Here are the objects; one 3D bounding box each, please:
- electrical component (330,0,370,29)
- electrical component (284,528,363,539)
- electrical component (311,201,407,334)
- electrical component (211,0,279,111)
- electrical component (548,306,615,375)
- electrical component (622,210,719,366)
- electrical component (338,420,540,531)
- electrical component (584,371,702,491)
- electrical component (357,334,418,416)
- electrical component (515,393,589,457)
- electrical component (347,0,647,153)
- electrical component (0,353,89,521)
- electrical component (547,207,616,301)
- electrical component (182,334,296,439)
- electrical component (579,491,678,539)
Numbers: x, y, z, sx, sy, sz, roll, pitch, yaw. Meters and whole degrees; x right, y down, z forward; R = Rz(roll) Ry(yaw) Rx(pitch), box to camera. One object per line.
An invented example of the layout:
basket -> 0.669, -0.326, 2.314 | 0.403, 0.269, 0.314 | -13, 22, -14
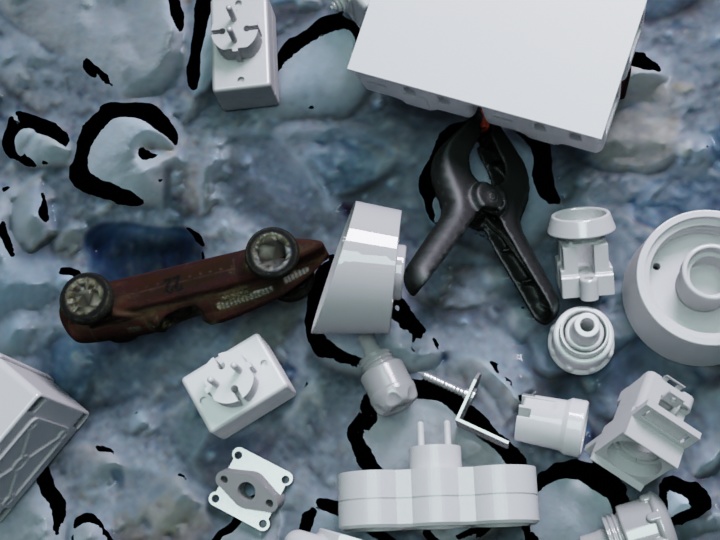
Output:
electrical component -> 0.022, -0.227, 0.860 | 0.096, 0.061, 0.061 | -32, 73, -3
electrical component -> -0.009, 0.213, 0.736 | 0.095, 0.053, 0.059 | 14, 76, 11
electrical component -> 0.000, 0.000, 0.778 | 0.064, 0.099, 0.099 | 6, 74, 2
electrical component -> -0.096, -0.181, 0.854 | 0.047, 0.075, 0.083 | -5, 73, 6
electrical component -> 0.158, 0.046, 0.761 | 0.048, 0.062, 0.048 | -2, 73, 6
electrical component -> 0.244, 0.009, 0.762 | 0.108, 0.060, 0.108 | -2, 73, 7
electrical component -> 0.053, 0.142, 0.750 | 0.138, 0.052, 0.073 | -4, 73, 7
electrical component -> 0.195, 0.108, 0.733 | 0.042, 0.081, 0.063 | 34, 52, 0
electrical component -> 0.016, 0.073, 0.785 | 0.035, 0.035, 0.061 | -26, 69, -1
electrical component -> 0.135, 0.108, 0.758 | 0.046, 0.040, 0.040 | 9, 75, 15
electrical component -> 0.100, -0.162, 0.778 | 0.186, 0.060, 0.105 | 18, 87, 14
electrical component -> -0.262, 0.121, 0.768 | 0.056, 0.108, 0.108 | 37, 81, 13
electrical component -> 0.161, -0.014, 0.776 | 0.048, 0.066, 0.055 | -5, 106, 6
electrical component -> -0.091, 0.081, 0.774 | 0.066, 0.076, 0.047 | -31, 72, -3
electrical component -> 0.181, 0.180, 0.728 | 0.062, 0.048, 0.048 | -19, 72, 9
